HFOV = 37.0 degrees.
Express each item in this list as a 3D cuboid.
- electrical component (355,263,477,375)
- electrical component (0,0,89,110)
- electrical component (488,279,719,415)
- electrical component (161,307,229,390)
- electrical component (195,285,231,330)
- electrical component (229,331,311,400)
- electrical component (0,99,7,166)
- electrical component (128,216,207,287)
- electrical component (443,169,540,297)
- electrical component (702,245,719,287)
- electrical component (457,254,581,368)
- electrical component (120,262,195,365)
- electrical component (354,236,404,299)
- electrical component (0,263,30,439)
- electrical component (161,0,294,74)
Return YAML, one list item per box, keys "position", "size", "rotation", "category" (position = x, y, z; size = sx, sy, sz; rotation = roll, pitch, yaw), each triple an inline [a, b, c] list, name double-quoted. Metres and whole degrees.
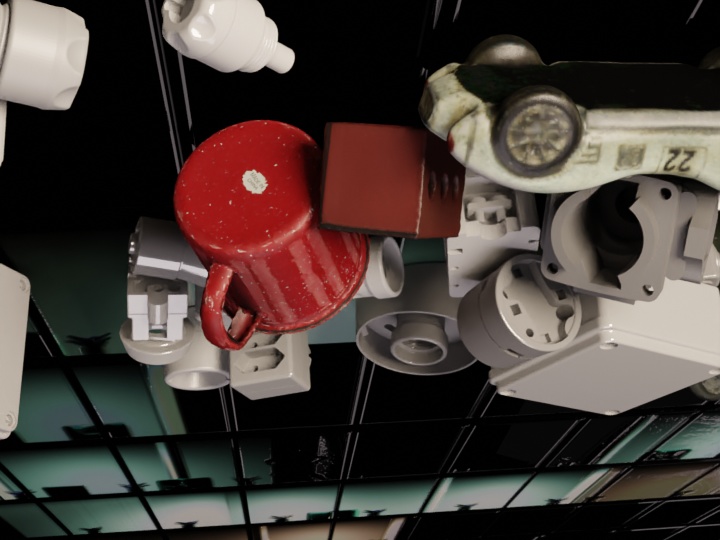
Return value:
- position: [0.045, 0.032, 0.767]
  size: [0.099, 0.064, 0.099]
  rotation: [5, 147, 3]
  category: "electrical component"
- position: [-0.147, -0.092, 0.443]
  size: [0.062, 0.043, 0.043]
  rotation: [10, 153, -27]
  category: "electrical component"
- position: [0.153, 0.043, 0.669]
  size: [0.109, 0.056, 0.109]
  rotation: [14, 150, -29]
  category: "electrical component"
- position: [-0.118, 0.059, 0.789]
  size: [0.055, 0.047, 0.055]
  rotation: [-4, 157, -2]
  category: "electrical component"
- position: [-0.062, 0.017, 0.704]
  size: [0.066, 0.047, 0.076]
  rotation: [-12, 156, 15]
  category: "electrical component"
- position: [-0.059, 0.060, 0.780]
  size: [0.047, 0.065, 0.076]
  rotation: [-11, 156, 14]
  category: "electrical component"
- position: [-0.206, -0.064, 0.472]
  size: [0.096, 0.061, 0.062]
  rotation: [-24, 150, 37]
  category: "electrical component"
- position: [-0.105, -0.011, 0.642]
  size: [0.065, 0.044, 0.044]
  rotation: [9, 153, -19]
  category: "electrical component"
- position: [0.072, -0.028, 0.613]
  size: [0.050, 0.055, 0.089]
  rotation: [-6, 156, 3]
  category: "electrical component"
- position: [0.189, 0.005, 0.721]
  size: [0.100, 0.048, 0.099]
  rotation: [-8, 156, 7]
  category: "electrical component"
- position: [0.087, 0.025, 0.597]
  size: [0.055, 0.055, 0.047]
  rotation: [7, 157, -25]
  category: "electrical component"
- position: [-0.129, 0.026, 0.688]
  size: [0.048, 0.066, 0.055]
  rotation: [0, 123, -11]
  category: "electrical component"
- position: [0.000, 0.000, 0.688]
  size: [0.046, 0.040, 0.040]
  rotation: [-8, 157, 23]
  category: "electrical component"
- position: [-0.257, 0.040, 0.645]
  size: [0.056, 0.108, 0.109]
  rotation: [-11, 156, 21]
  category: "electrical component"
- position: [-0.052, -0.099, 0.455]
  size: [0.035, 0.035, 0.061]
  rotation: [-22, 154, 34]
  category: "electrical component"
